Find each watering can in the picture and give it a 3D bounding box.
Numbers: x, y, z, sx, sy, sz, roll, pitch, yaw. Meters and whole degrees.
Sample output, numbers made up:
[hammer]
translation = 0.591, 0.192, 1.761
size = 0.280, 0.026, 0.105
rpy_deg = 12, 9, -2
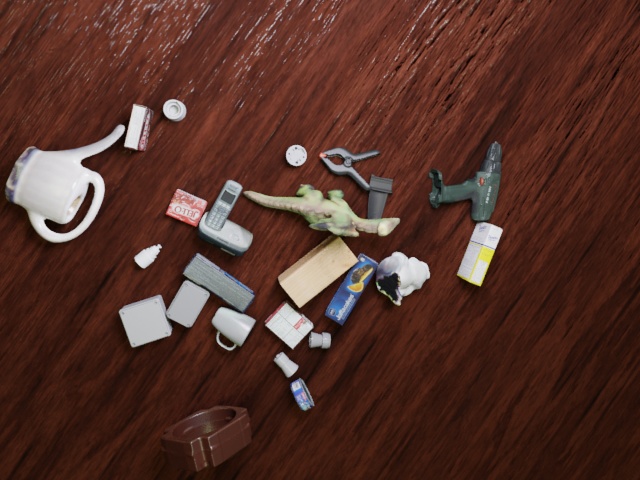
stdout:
[watering can]
translation = -0.650, -0.168, 1.307
size = 0.224, 0.347, 0.104
rpy_deg = 24, 2, -9

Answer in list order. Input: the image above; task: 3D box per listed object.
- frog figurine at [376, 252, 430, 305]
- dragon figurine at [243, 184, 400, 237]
[frog figurine]
translation = 0.238, 0.095, 1.478
size = 0.122, 0.136, 0.162
rpy_deg = -1, 25, 46
[dragon figurine]
translation = 0.004, -0.068, 1.348
size = 0.410, 0.121, 0.245
rpy_deg = 7, 11, -11
